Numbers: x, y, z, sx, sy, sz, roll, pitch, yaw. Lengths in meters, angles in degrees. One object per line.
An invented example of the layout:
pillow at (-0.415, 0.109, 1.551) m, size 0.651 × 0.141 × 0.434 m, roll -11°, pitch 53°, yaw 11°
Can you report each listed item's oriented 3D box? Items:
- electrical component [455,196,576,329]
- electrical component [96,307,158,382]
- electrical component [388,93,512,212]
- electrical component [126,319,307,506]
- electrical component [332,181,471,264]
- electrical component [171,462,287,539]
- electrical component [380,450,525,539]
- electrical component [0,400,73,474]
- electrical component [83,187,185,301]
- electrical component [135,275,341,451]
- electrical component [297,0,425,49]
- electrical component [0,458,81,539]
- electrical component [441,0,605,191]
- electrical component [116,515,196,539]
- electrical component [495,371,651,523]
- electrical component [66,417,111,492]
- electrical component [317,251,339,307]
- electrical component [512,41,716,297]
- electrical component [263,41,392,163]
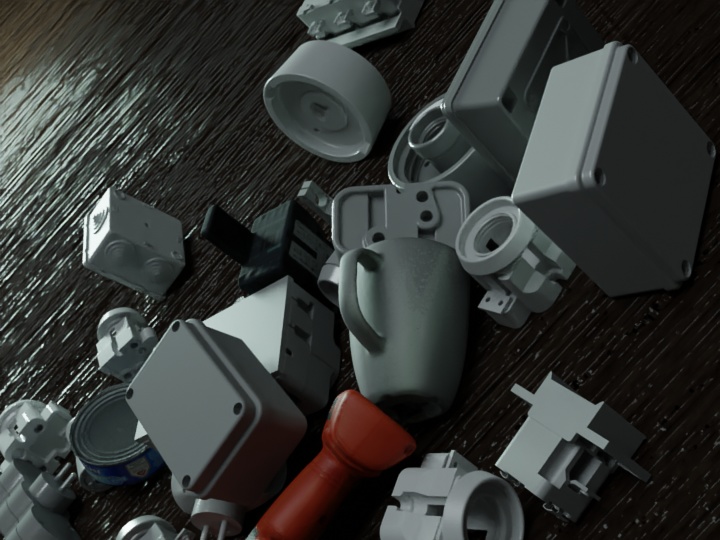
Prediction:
electrical component at (0.099, -0.010, 0.697) m, size 0.058 × 0.057 × 0.078 m, roll 15°, pitch 69°, yaw 55°
electrical component at (-0.219, 0.068, 1.007) m, size 0.066 × 0.048 × 0.055 m, roll -42°, pitch 41°, yaw 10°
electrical component at (0.070, -0.090, 0.811) m, size 0.108 × 0.060 × 0.108 m, roll -31°, pitch 37°, yaw 26°
electrical component at (-0.099, 0.094, 0.723) m, size 0.078 × 0.057 × 0.113 m, roll -55°, pitch 47°, yaw 9°
electrical component at (0.031, -0.024, 0.759) m, size 0.095 × 0.059 × 0.053 m, roll -3°, pitch 67°, yaw 6°
electrical component at (-0.098, 0.162, 0.765) m, size 0.077 × 0.043 × 0.079 m, roll -23°, pitch 41°, yaw 35°
electrical component at (0.053, 0.140, 0.596) m, size 0.057 × 0.058 × 0.078 m, roll -11°, pitch 48°, yaw 47°
electrical component at (-0.308, 0.156, 1.010) m, size 0.078 × 0.058 × 0.057 m, roll -53°, pitch 35°, yaw -6°
electrical component at (-0.221, -0.027, 1.059) m, size 0.048 × 0.100 × 0.099 m, roll -51°, pitch 30°, yaw 22°
electrical component at (-0.092, 0.082, 0.822) m, size 0.150 × 0.062 × 0.089 m, roll -28°, pitch 40°, yaw 30°
electrical component at (-0.001, -0.264, 1.073) m, size 0.121 × 0.063 × 0.078 m, roll -6°, pitch 52°, yaw 47°
electrical component at (-0.271, 0.199, 0.925) m, size 0.073 × 0.052 × 0.138 m, roll -51°, pitch 32°, yaw -3°
electrical component at (0.123, -0.120, 0.735) m, size 0.056 × 0.109 × 0.108 m, roll 3°, pitch 58°, yaw 48°
electrical component at (-0.148, 0.209, 0.775) m, size 0.066 × 0.048 × 0.055 m, roll -51°, pitch 40°, yaw -3°
electrical component at (0.111, 0.098, 0.585) m, size 0.063 × 0.042 × 0.081 m, roll -53°, pitch 32°, yaw -3°
electrical component at (-0.228, 0.159, 0.928) m, size 0.044 × 0.044 × 0.065 m, roll -43°, pitch 38°, yaw 10°
electrical component at (0.000, 0.000, 0.816) m, size 0.066 × 0.048 × 0.055 m, roll 6°, pitch 53°, yaw 52°
electrical component at (0.152, -0.057, 0.635) m, size 0.056 × 0.109 × 0.108 m, roll -13°, pitch 47°, yaw 46°
electrical component at (-0.024, -0.154, 0.950) m, size 0.108 × 0.108 × 0.060 m, roll -4°, pitch 48°, yaw 48°
